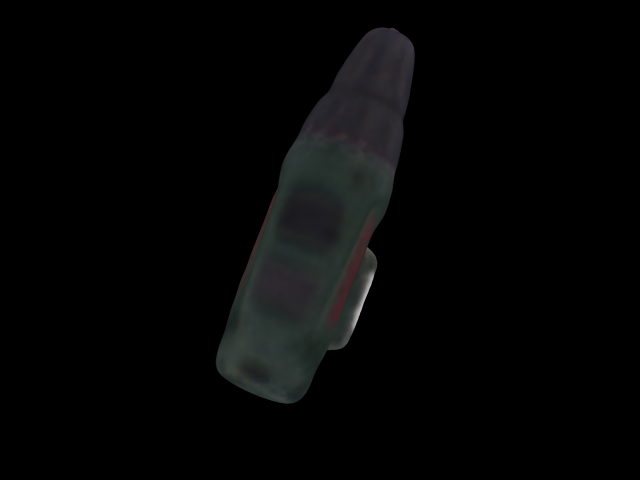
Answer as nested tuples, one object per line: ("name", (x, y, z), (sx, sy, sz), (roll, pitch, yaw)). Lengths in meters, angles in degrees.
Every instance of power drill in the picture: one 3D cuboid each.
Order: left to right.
("power drill", (0.004, 0.001, 0.400), (0.075, 0.208, 0.230), (19, 70, 8))
